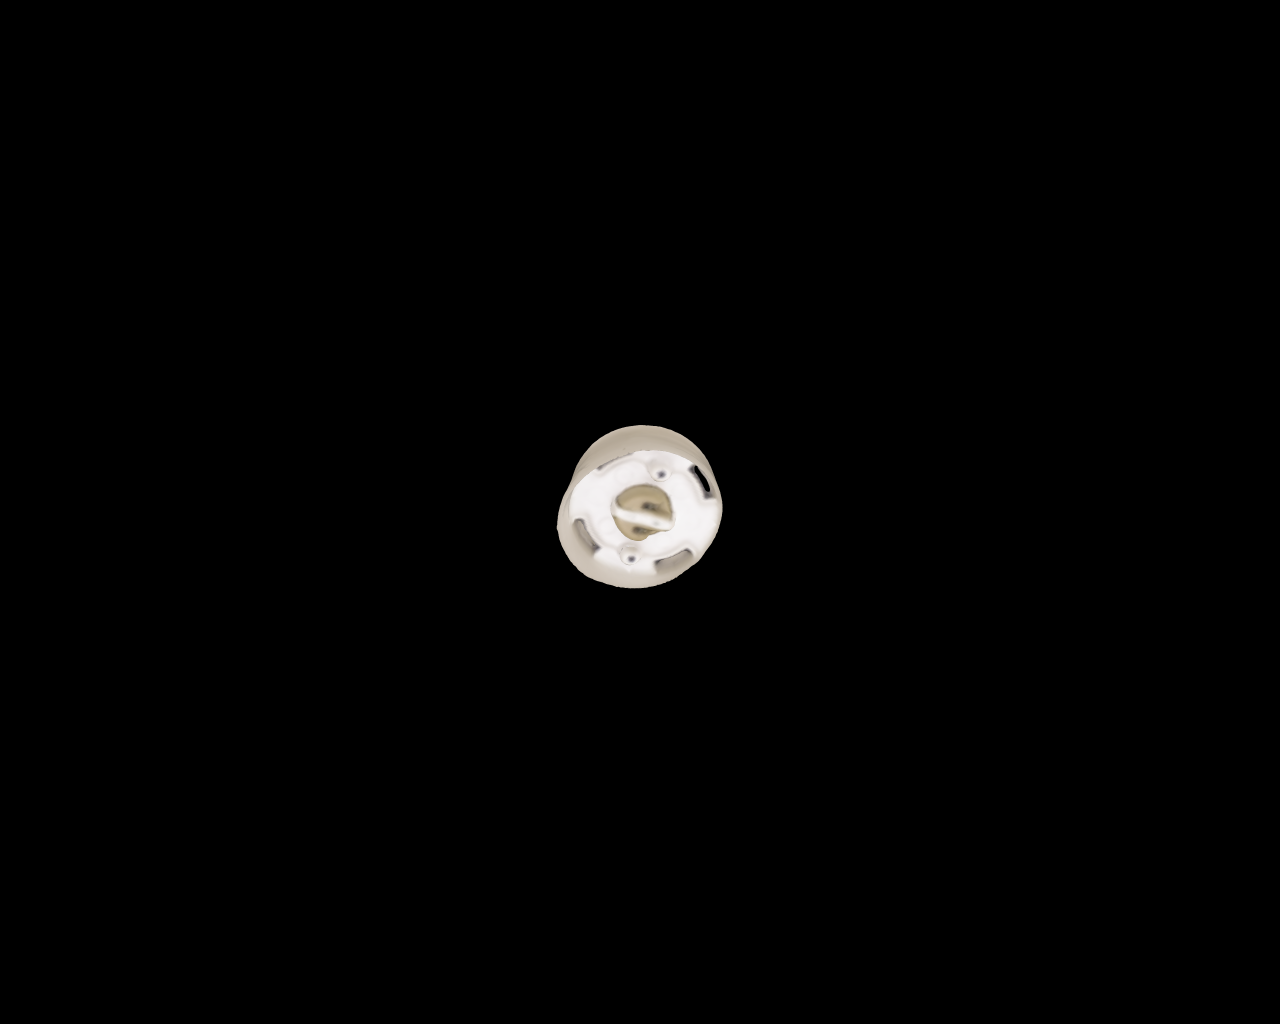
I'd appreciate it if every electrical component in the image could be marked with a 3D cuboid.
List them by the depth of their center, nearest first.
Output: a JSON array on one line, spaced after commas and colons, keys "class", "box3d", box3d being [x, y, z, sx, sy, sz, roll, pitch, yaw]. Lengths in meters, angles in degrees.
[{"class": "electrical component", "box3d": [0.001, -0.003, 0.650, 0.099, 0.099, 0.064, 0, 28, 0]}]
